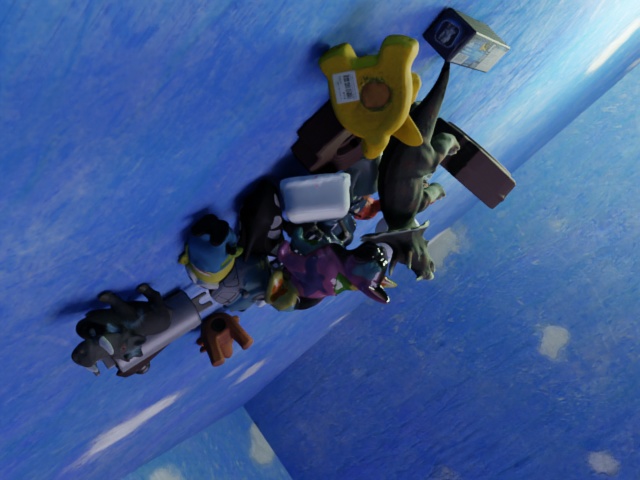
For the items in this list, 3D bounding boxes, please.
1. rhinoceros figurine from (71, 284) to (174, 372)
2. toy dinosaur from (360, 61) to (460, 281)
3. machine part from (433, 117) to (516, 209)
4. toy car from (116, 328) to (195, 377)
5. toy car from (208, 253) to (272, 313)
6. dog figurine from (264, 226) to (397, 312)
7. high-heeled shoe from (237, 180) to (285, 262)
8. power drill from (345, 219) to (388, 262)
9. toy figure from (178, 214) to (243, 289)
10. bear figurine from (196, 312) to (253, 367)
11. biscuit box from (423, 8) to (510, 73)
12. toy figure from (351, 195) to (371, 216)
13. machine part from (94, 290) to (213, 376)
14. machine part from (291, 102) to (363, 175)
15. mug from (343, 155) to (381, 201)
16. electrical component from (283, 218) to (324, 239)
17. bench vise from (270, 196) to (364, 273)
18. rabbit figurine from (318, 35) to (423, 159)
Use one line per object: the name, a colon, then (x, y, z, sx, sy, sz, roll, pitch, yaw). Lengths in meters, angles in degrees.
rhinoceros figurine: (-0.312, 0.140, 0.846, 0.073, 0.112, 0.190, -42, 174, 23)
toy dinosaur: (0.158, -0.121, 0.960, 0.192, 0.131, 0.404, -41, 137, -51)
machine part: (0.327, -0.173, 1.198, 0.201, 0.201, 0.087, 32, 108, -27)
toy car: (-0.336, 0.203, 1.102, 0.202, 0.053, 0.089, -41, 162, -5)
toy car: (-0.170, 0.079, 1.062, 0.103, 0.109, 0.161, 9, 149, -38)
dog figurine: (0.024, 0.075, 0.972, 0.108, 0.219, 0.191, -40, 149, -64)
high-heeled shoe: (-0.095, -0.041, 0.963, 0.249, 0.086, 0.145, -61, 168, -80)
power drill: (0.061, 0.022, 1.271, 0.232, 0.208, 0.085, -29, 130, -32)
toy figure: (-0.173, 0.021, 0.878, 0.089, 0.082, 0.180, -28, 161, -28)
bear figurine: (-0.249, 0.265, 1.372, 0.120, 0.132, 0.195, -28, 157, -22)
biscuit box: (0.242, -0.320, 0.871, 0.059, 0.063, 0.202, -46, 164, 31)
toy figure: (0.086, -0.104, 1.164, 0.058, 0.064, 0.154, -19, 161, -22)
machine part: (-0.313, 0.167, 1.002, 0.243, 0.079, 0.079, -31, 164, -24)
machine part: (0.040, -0.169, 0.860, 0.179, 0.056, 0.179, -35, 167, -9)
mug: (0.075, -0.134, 1.000, 0.109, 0.081, 0.107, -55, 160, -19)
electrical component: (-0.040, -0.027, 1.034, 0.063, 0.094, 0.021, -47, -175, 29)
bench vise: (-0.009, -0.011, 1.117, 0.240, 0.129, 0.223, -41, 164, -7)
rabbit figurine: (0.086, -0.195, 0.716, 0.122, 0.162, 0.173, -16, -158, 17)
